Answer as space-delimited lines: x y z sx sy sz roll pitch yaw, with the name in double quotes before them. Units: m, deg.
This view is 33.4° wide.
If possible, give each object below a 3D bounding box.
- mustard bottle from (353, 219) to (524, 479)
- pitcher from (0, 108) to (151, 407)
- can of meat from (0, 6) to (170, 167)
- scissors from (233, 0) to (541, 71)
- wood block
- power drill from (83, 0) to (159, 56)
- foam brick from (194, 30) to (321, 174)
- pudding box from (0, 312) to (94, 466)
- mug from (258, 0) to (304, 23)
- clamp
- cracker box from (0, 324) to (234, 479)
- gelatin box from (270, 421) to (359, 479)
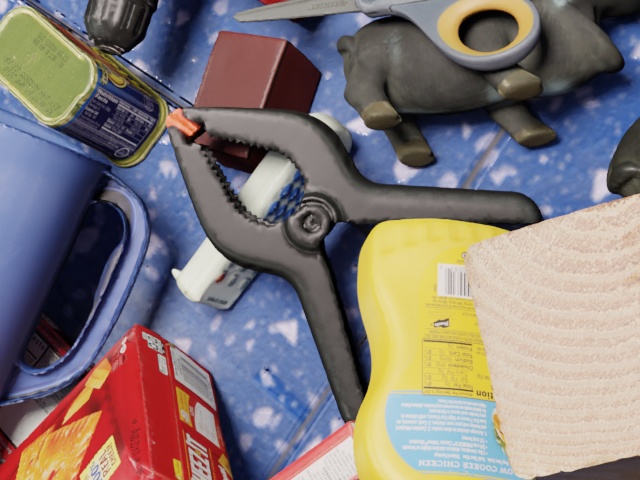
"mustard bottle" 0.065 0.086 0.516 0.096 0.058 0.191 9 61 -11
"pitcher" -0.220 0.040 0.646 0.149 0.144 0.243 22 91 39
"can of meat" -0.164 -0.103 0.715 0.102 0.083 0.057 40 96 28
"scissors" 0.039 -0.119 0.587 0.202 0.016 0.096 -16 62 24
"wood block" 0.142 0.054 0.461 0.090 0.205 0.091 -17 71 21
"power drill" -0.153 -0.213 0.723 0.188 0.057 0.184 11 81 45
"foam brick" -0.042 -0.085 0.671 0.053 0.051 0.078 16 85 29
"pudding box" -0.204 0.109 0.709 0.090 0.039 0.113 41 95 28
"mug" -0.033 -0.197 0.673 0.117 0.093 0.081 39 101 27
"clamp" -0.004 0.001 0.604 0.210 0.036 0.164 30 94 2
"cracker box" -0.146 0.169 0.602 0.214 0.072 0.164 -45 24 9
"gelatin box" 0.011 0.130 0.572 0.073 0.089 0.030 -38 67 13
